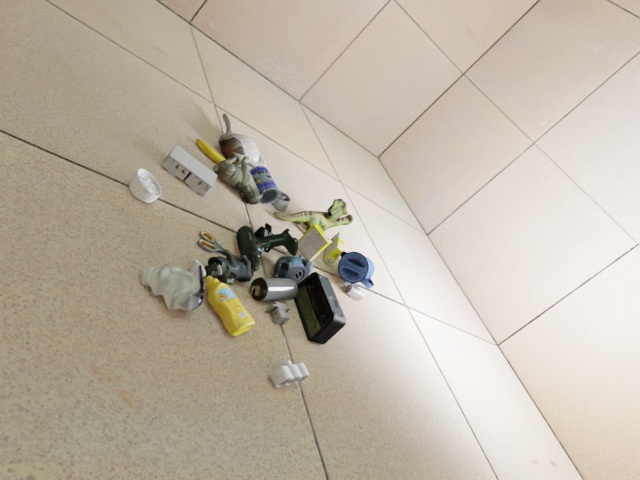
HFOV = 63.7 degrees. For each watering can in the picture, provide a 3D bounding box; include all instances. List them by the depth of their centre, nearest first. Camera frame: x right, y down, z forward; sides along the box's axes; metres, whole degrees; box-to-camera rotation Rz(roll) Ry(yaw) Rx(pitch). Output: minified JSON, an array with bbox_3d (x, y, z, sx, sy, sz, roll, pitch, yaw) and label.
[{"bbox_3d":[-0.381,-0.443,2.328,0.350,0.103,0.226,49,22,9],"label":"watering can"}]

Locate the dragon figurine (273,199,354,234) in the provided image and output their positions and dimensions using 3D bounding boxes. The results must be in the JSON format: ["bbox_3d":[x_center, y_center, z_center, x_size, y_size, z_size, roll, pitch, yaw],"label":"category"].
[{"bbox_3d":[0.007,-0.115,2.283,0.407,0.240,0.124,21,37,-51],"label":"dragon figurine"}]

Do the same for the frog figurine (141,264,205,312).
[{"bbox_3d":[-0.387,0.127,1.360,0.159,0.120,0.141,-1,48,-14],"label":"frog figurine"}]
